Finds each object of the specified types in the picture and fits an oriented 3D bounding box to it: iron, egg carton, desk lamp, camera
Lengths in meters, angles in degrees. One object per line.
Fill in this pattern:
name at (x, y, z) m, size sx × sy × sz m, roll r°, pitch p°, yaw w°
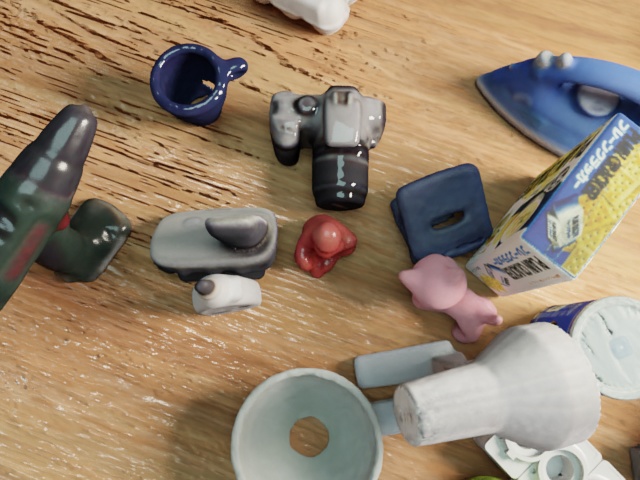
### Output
iron at (0.323, -0.173, 0.684) m, size 0.258 × 0.141 × 0.119 m, roll 22°, pitch 81°, yaw 4°
egg carton at (-0.020, -0.340, 0.751) m, size 0.150 × 0.069 × 0.107 m, roll 27°, pitch 81°, yaw 5°
desk lamp at (0.146, 0.159, 0.591) m, size 0.203 × 0.213 × 0.118 m, roll -10°, pitch 80°, yaw -1°
camera at (0.009, -0.109, 0.695) m, size 0.143 × 0.101 × 0.137 m, roll 1°, pitch 80°, yaw 1°

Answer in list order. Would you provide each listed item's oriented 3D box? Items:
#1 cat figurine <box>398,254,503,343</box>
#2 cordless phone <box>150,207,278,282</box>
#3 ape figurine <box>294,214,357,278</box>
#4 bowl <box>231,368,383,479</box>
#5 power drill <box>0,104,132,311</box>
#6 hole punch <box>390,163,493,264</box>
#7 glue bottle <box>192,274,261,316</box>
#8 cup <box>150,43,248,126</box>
cat figurine at (0.152, 0.062, 0.657) m, size 0.127 × 0.118 × 0.067 m, roll 35°, pitch 82°, yaw 6°
cordless phone at (-0.124, -0.007, 0.636) m, size 0.147 × 0.185 × 0.094 m, roll -6°, pitch 80°, yaw 0°
ape figurine at (0.006, 0.002, 0.681) m, size 0.078 × 0.092 × 0.076 m, roll -4°, pitch 80°, yaw 0°
bowl at (-0.014, 0.228, 0.651) m, size 0.167 × 0.075 × 0.167 m, roll 0°, pitch 80°, yaw 0°
power drill at (-0.288, -0.021, 0.627) m, size 0.075 × 0.208 × 0.230 m, roll 32°, pitch 82°, yaw 6°
hole punch at (0.149, -0.029, 0.686) m, size 0.108 × 0.091 × 0.101 m, roll -20°, pitch 81°, yaw -3°
glue bottle at (-0.111, 0.058, 0.631) m, size 0.078 × 0.173 × 0.037 m, roll -9°, pitch 80°, yaw -1°
cup at (-0.142, -0.187, 0.712) m, size 0.118 × 0.095 × 0.091 m, roll -21°, pitch 81°, yaw -3°
